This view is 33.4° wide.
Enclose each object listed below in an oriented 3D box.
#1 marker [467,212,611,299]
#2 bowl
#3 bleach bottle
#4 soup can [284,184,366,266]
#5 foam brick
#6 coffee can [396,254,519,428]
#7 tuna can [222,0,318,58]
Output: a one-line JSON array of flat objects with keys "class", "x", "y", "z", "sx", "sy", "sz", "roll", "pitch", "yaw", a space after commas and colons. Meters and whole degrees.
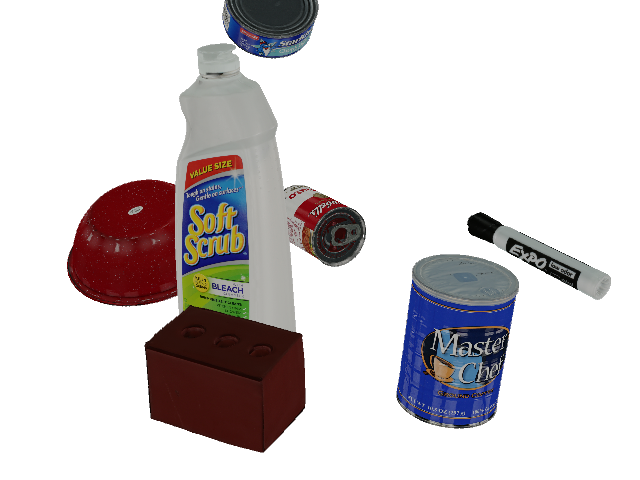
[{"class": "marker", "x": 0.152, "y": 0.008, "z": 0.761, "sx": 0.020, "sy": 0.020, "sz": 0.121, "roll": 0, "pitch": 23, "yaw": -44}, {"class": "bowl", "x": -0.173, "y": -0.010, "z": 1.034, "sx": 0.162, "sy": 0.055, "sz": 0.162, "roll": -6, "pitch": 40, "yaw": 5}, {"class": "bleach bottle", "x": -0.076, "y": -0.029, "z": 0.842, "sx": 0.103, "sy": 0.251, "sz": 0.068, "roll": 9, "pitch": 26, "yaw": 28}, {"class": "soup can", "x": -0.004, "y": -0.018, "z": 1.197, "sx": 0.068, "sy": 0.068, "sz": 0.102, "roll": 0, "pitch": 17, "yaw": -32}, {"class": "foam brick", "x": -0.054, "y": 0.078, "z": 0.613, "sx": 0.078, "sy": 0.051, "sz": 0.052, "roll": 12, "pitch": 28, "yaw": 22}, {"class": "coffee can", "x": 0.133, "y": 0.097, "z": 1.049, "sx": 0.103, "sy": 0.140, "sz": 0.103, "roll": 4, "pitch": 23, "yaw": -2}, {"class": "tuna can", "x": -0.047, "y": -0.210, "z": 0.981, "sx": 0.086, "sy": 0.086, "sz": 0.034, "roll": 0, "pitch": -30, "yaw": -13}]
